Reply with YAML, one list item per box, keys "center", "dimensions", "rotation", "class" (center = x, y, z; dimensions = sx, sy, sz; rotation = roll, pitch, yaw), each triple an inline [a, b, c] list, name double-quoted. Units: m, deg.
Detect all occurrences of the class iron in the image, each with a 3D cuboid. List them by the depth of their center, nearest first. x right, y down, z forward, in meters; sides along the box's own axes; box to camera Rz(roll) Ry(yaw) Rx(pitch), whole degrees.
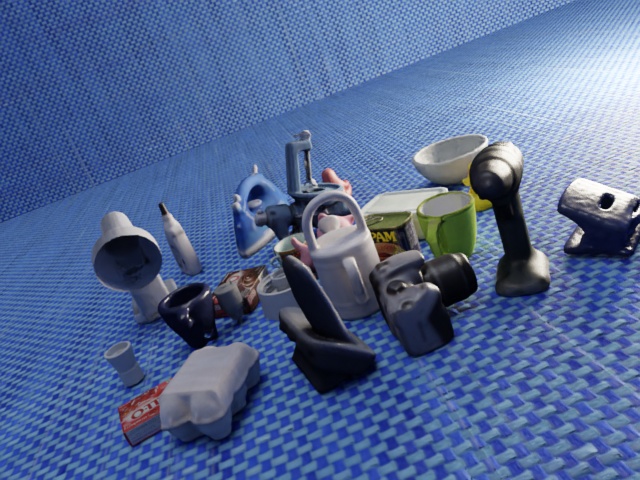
- center: [-0.160, -0.076, 1.343]
  dimensions: [0.118, 0.142, 0.258]
  rotation: [-14, 22, 17]
  class: "iron"

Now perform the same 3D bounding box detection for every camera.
- center: [0.146, 0.066, 0.785]
  dimensions: [0.137, 0.101, 0.143]
  rotation: [-22, 21, -2]
  class: "camera"

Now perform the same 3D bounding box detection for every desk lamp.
- center: [-0.360, 0.054, 1.112]
  dimensions: [0.118, 0.214, 0.202]
  rotation: [-26, 22, -14]
  class: "desk lamp"

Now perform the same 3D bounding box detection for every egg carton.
- center: [-0.145, 0.200, 0.769]
  dimensions: [0.107, 0.069, 0.150]
  rotation: [-11, 23, 22]
  class: "egg carton"

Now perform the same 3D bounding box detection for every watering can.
- center: [0.031, 0.014, 0.883]
  dimensions: [0.101, 0.194, 0.172]
  rotation: [-30, 23, -22]
  class: "watering can"

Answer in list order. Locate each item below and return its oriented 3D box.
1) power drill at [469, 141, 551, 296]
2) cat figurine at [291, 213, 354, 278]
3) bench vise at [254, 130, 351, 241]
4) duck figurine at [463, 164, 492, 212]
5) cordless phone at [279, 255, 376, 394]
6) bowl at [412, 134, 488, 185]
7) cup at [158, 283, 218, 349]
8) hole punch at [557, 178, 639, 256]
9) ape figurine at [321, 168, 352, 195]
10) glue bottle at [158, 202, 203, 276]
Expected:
- center: [0.256, -0.035, 0.780]
  dimensions: [0.075, 0.209, 0.230]
  rotation: [-11, 23, 23]
  class: "power drill"
- center: [0.009, 0.004, 1.033]
  dimensions: [0.127, 0.118, 0.067]
  rotation: [-15, 22, 14]
  class: "cat figurine"
- center: [-0.042, -0.103, 1.194]
  dimensions: [0.208, 0.220, 0.121]
  rotation: [-33, 25, -29]
  class: "bench vise"
- center: [0.311, -0.113, 1.086]
  dimensions: [0.105, 0.086, 0.077]
  rotation: [-31, 24, -25]
  class: "duck figurine"
- center: [-0.011, 0.090, 0.753]
  dimensions: [0.094, 0.185, 0.147]
  rotation: [-28, 23, -19]
  class: "cordless phone"
- center: [0.289, -0.166, 1.248]
  dimensions: [0.167, 0.075, 0.167]
  rotation: [-18, 22, 8]
  class: "bowl"
- center: [-0.207, 0.135, 0.943]
  dimensions: [0.091, 0.095, 0.117]
  rotation: [-22, 22, -4]
  class: "cup"
- center: [0.402, -0.038, 0.816]
  dimensions: [0.100, 0.091, 0.109]
  rotation: [0, 29, 42]
  class: "hole punch"
- center: [0.032, -0.128, 1.364]
  dimensions: [0.077, 0.092, 0.076]
  rotation: [-17, 22, 10]
  class: "ape figurine"
- center: [-0.316, -0.005, 1.269]
  dimensions: [0.037, 0.173, 0.077]
  rotation: [-32, 24, -27]
  class: "glue bottle"
